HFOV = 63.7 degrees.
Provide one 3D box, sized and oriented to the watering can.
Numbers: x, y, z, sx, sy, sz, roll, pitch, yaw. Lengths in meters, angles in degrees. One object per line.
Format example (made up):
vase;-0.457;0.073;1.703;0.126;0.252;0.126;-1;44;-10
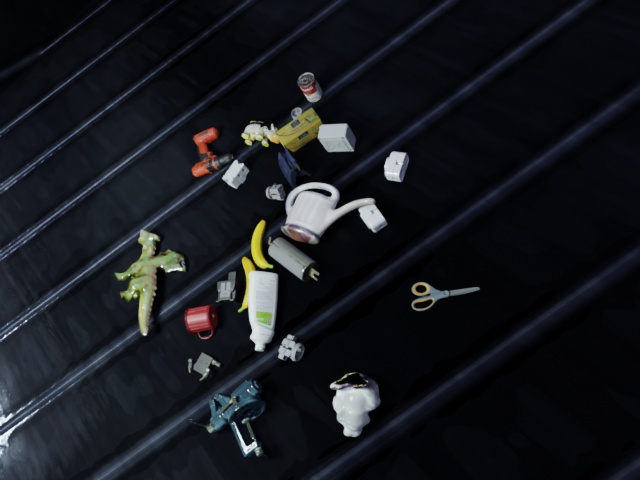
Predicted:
watering can;0.005;-0.087;1.727;0.349;0.227;0.102;15;-18;38

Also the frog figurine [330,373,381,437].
frog figurine;0.105;0.464;1.451;0.137;0.158;0.124;-12;8;8

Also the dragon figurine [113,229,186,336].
dragon figurine;-0.604;0.129;1.886;0.243;0.417;0.120;-32;-30;-4
